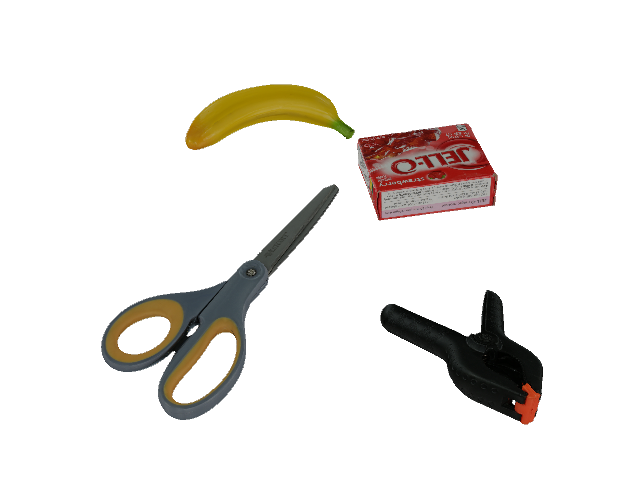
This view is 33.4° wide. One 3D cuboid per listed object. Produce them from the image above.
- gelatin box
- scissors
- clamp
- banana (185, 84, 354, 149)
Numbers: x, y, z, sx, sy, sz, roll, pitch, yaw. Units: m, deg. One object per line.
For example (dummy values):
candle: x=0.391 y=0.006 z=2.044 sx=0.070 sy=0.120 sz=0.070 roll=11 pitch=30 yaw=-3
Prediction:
gelatin box: x=0.077 y=-0.052 z=0.784 sx=0.089 sy=0.030 sz=0.073 roll=-8 pitch=37 yaw=-5
scissors: x=-0.064 y=0.025 z=0.665 sx=0.096 sy=0.201 sz=0.016 roll=12 pitch=-42 yaw=14
clamp: x=0.144 y=0.093 z=0.921 sx=0.120 sy=0.039 sz=0.172 roll=-17 pitch=38 yaw=-26
banana: x=-0.057 y=-0.130 z=1.098 sx=0.197 sy=0.037 sz=0.070 roll=-9 pitch=48 yaw=-31
